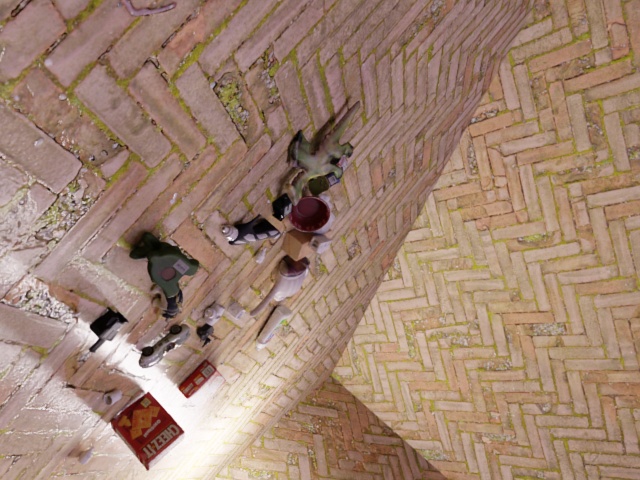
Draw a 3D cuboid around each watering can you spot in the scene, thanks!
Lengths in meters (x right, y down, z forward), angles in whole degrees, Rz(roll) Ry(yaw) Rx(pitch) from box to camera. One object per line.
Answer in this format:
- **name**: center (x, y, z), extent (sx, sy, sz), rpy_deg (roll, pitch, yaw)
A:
- **watering can**: center (-0.156, 0.186, 2.204), extent (0.353, 0.105, 0.219), rpy_deg (-33, 151, -43)

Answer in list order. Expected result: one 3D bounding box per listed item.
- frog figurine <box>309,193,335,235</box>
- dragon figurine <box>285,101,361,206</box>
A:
- **frog figurine**: center (0.006, -0.104, 2.071), extent (0.137, 0.125, 0.157), rpy_deg (16, 123, -34)
- **dragon figurine**: center (-0.007, -0.309, 1.759), extent (0.243, 0.123, 0.406), rpy_deg (4, 112, -56)
